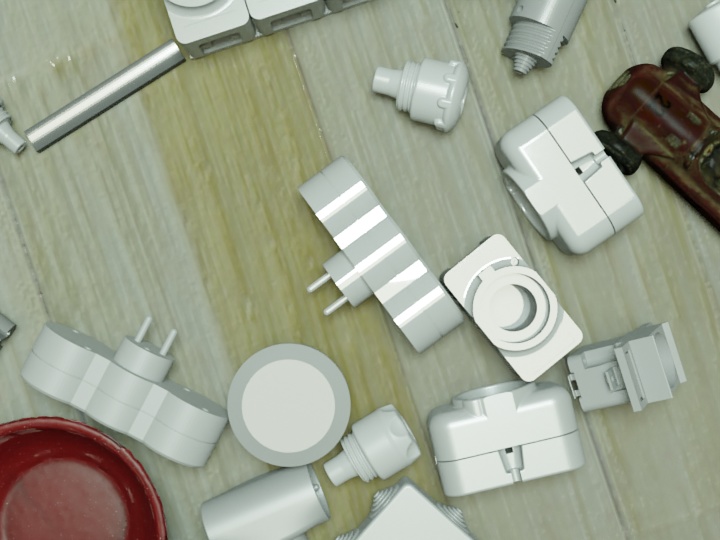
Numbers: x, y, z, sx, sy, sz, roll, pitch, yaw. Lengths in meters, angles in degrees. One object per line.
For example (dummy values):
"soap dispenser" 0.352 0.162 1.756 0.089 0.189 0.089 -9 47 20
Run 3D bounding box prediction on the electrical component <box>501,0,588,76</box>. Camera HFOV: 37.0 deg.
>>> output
"electrical component" 0.124 -0.169 0.722 0.043 0.043 0.081 25 90 0

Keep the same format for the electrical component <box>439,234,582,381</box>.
"electrical component" 0.100 0.025 0.716 0.050 0.056 0.089 -39 90 0

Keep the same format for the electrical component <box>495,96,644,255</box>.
"electrical component" 0.135 -0.059 0.717 0.059 0.054 0.095 -34 90 0

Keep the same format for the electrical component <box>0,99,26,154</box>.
"electrical component" -0.254 -0.102 0.729 0.061 0.035 0.035 40 90 -2

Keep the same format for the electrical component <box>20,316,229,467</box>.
"electrical component" -0.149 0.068 0.719 0.138 0.052 0.073 28 90 0

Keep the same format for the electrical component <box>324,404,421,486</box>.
"electrical component" 0.006 0.122 0.723 0.062 0.043 0.043 -31 90 1

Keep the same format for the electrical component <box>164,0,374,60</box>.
"electrical component" -0.060 -0.210 0.714 0.150 0.062 0.089 -18 90 0

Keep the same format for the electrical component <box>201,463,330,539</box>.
"electrical component" -0.056 0.179 0.723 0.077 0.043 0.079 -23 90 0

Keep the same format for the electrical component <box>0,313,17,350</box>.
"electrical component" -0.262 0.037 0.728 0.046 0.040 0.040 37 90 -6

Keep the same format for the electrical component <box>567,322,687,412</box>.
"electrical component" 0.174 0.065 0.708 0.064 0.081 0.042 -19 89 29

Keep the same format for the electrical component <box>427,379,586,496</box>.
"electrical component" 0.095 0.108 0.717 0.095 0.054 0.059 -13 90 1

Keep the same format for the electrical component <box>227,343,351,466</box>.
"electrical component" -0.046 0.088 0.719 0.080 0.051 0.080 0 90 0

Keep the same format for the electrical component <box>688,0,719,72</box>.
"electrical component" 0.254 -0.148 0.723 0.040 0.040 0.078 -29 90 0

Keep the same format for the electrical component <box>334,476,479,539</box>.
"electrical component" 0.035 0.199 0.720 0.100 0.048 0.099 42 90 0

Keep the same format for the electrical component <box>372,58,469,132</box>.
"electrical component" 0.040 -0.122 0.723 0.062 0.048 0.048 14 90 7

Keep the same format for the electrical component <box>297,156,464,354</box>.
"electrical component" 0.000 0.000 0.718 0.074 0.052 0.138 -36 90 0
